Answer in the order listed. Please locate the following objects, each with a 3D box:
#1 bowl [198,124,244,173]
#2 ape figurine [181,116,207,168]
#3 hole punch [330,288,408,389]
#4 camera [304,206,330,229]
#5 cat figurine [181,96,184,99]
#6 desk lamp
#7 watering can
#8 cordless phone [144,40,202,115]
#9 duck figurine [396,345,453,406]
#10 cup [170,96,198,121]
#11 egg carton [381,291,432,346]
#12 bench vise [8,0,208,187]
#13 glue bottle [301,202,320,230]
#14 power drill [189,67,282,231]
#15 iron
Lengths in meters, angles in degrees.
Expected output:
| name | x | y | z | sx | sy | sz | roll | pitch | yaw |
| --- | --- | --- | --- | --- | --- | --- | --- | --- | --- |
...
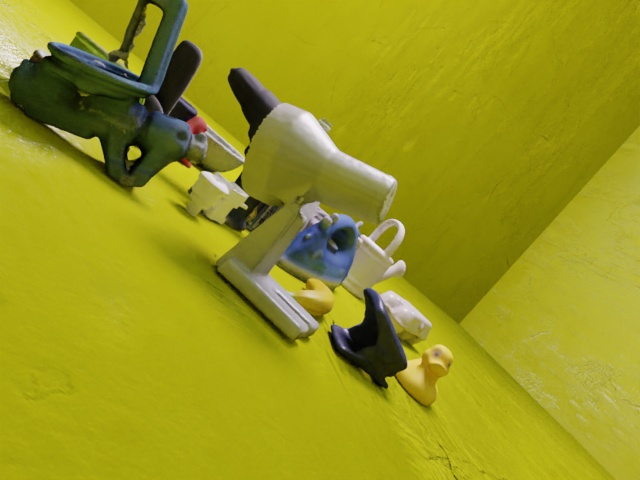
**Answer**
| name | x | y | z | sx | sy | sz | roll | pitch | yaw |
| --- | --- | --- | --- | --- | --- | --- | --- | --- | --- |
| bowl | -0.247 | -0.199 | 1.251 | 0.167 | 0.074 | 0.167 | 41 | 5 | -4 |
| ape figurine | -0.254 | -0.199 | 1.111 | 0.076 | 0.092 | 0.077 | 39 | 5 | -18 |
| hole punch | 0.079 | 0.131 | 0.783 | 0.101 | 0.091 | 0.108 | 40 | 5 | -12 |
| camera | 0.002 | -0.006 | 1.293 | 0.137 | 0.100 | 0.143 | 38 | 6 | -28 |
| cat figurine | -0.356 | -0.325 | 1.277 | 0.067 | 0.117 | 0.128 | 44 | 6 | 30 |
| desk lamp | -0.024 | -0.027 | 0.680 | 0.203 | 0.213 | 0.118 | 42 | 5 | 11 |
| watering can | 0.126 | 0.036 | 1.328 | 0.100 | 0.194 | 0.174 | 45 | 7 | 38 |
| cordless phone | -0.278 | -0.259 | 0.930 | 0.147 | 0.185 | 0.094 | 42 | 5 | 17 |
| duck figurine | 0.169 | 0.199 | 0.889 | 0.077 | 0.086 | 0.104 | 41 | 5 | -1 |
| cup | -0.307 | -0.250 | 1.137 | 0.092 | 0.095 | 0.117 | 38 | 6 | -25 |
| egg carton | 0.179 | 0.174 | 1.257 | 0.107 | 0.069 | 0.151 | 45 | 7 | 38 |
| bench vise | -0.207 | -0.187 | 0.662 | 0.208 | 0.219 | 0.121 | 36 | 7 | -43 |
| glue bottle | -0.031 | -0.072 | 1.212 | 0.037 | 0.173 | 0.078 | 38 | 6 | -28 |
| power drill | -0.112 | -0.131 | 0.935 | 0.230 | 0.208 | 0.075 | 39 | 5 | -15 |
| iron | 0.010 | 0.004 | 1.056 | 0.118 | 0.141 | 0.259 | 42 | 5 | 15 |
